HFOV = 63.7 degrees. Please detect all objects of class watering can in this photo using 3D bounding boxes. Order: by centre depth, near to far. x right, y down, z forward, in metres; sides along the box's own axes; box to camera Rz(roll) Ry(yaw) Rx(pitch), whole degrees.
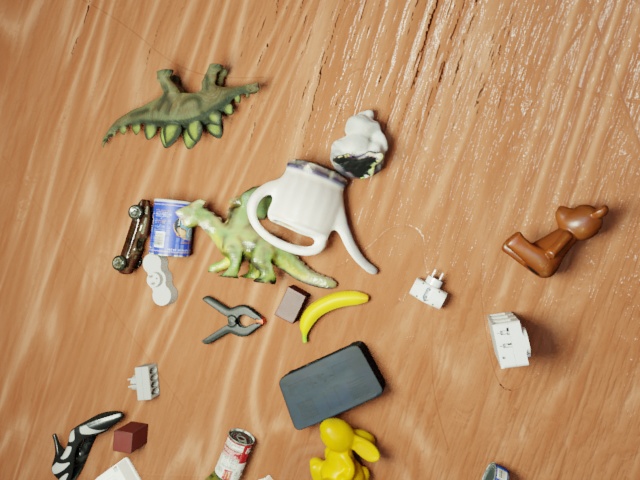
[{"bbox_3d":[0.004,-0.062,1.232,0.347,0.103,0.226,21,83,-6],"label":"watering can"}]

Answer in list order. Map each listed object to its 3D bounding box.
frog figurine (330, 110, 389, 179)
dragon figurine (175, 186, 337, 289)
[{"bbox_3d":[0.093,-0.230,1.237,0.137,0.120,0.163,-14,49,20],"label":"frog figurine"},{"bbox_3d":[-0.151,-0.017,1.269,0.410,0.121,0.244,7,82,-4],"label":"dragon figurine"}]
